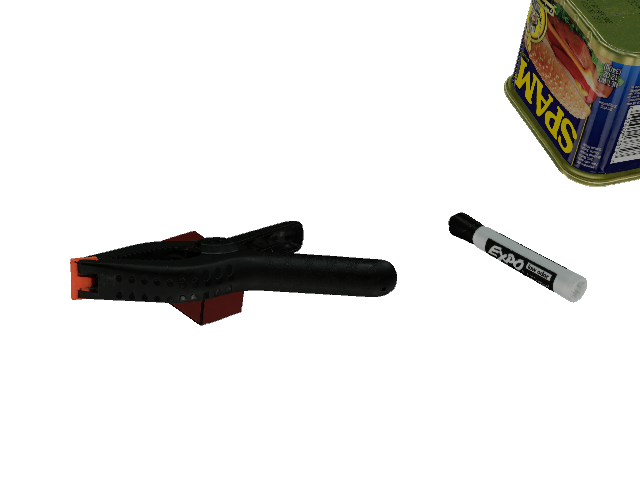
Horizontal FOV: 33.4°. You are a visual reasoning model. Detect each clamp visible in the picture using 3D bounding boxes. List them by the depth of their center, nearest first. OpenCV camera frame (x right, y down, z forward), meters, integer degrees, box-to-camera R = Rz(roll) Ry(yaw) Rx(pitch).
[{"bbox_3d":[-0.063,0.019,0.734,0.209,0.036,0.165,-6,13,-31],"label":"clamp"}]

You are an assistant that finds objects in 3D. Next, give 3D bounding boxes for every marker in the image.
[{"bbox_3d":[0.137,0.009,0.762,0.020,0.020,0.121,0,24,-43],"label":"marker"}]

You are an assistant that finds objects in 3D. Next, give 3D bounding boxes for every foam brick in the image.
[{"bbox_3d":[-0.114,0.034,0.987,0.052,0.051,0.078,-17,37,-43],"label":"foam brick"}]

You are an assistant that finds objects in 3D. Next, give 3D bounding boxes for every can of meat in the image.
[{"bbox_3d":[0.148,-0.094,0.576,0.057,0.084,0.102,-11,48,-15],"label":"can of meat"}]
